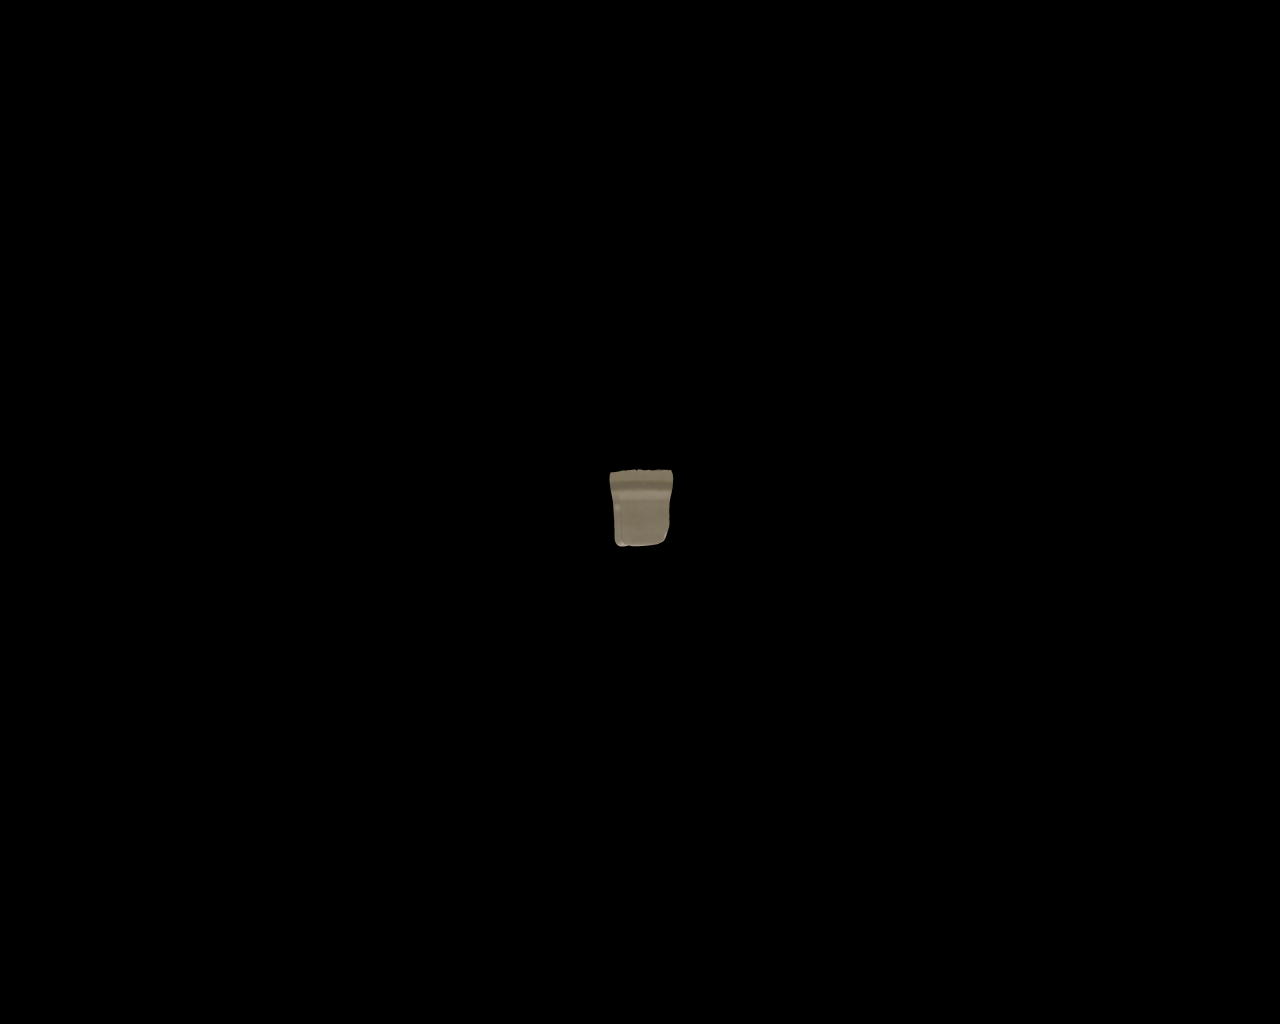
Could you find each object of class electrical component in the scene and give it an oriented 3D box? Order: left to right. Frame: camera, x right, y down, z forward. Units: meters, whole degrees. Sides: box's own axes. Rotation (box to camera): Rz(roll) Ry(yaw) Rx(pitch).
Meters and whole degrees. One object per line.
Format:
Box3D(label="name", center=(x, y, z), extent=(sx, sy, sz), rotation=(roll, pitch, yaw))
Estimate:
Box3D(label="electrical component", center=(0.001, -0.003, 0.650), extent=(0.040, 0.046, 0.040), rotation=(0, -2, 0))
